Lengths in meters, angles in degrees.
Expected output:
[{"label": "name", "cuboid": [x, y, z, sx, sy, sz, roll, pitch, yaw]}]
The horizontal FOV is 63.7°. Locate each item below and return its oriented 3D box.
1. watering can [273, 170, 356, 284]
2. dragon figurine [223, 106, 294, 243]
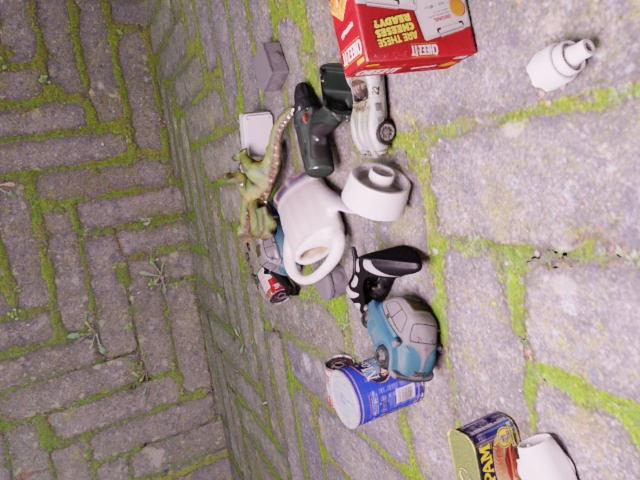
[{"label": "watering can", "cuboid": [0.003, -0.054, 1.065, 0.341, 0.104, 0.228, -48, 52, 43]}, {"label": "dragon figurine", "cuboid": [-0.132, -0.118, 1.263, 0.403, 0.122, 0.246, -44, 56, 53]}]
